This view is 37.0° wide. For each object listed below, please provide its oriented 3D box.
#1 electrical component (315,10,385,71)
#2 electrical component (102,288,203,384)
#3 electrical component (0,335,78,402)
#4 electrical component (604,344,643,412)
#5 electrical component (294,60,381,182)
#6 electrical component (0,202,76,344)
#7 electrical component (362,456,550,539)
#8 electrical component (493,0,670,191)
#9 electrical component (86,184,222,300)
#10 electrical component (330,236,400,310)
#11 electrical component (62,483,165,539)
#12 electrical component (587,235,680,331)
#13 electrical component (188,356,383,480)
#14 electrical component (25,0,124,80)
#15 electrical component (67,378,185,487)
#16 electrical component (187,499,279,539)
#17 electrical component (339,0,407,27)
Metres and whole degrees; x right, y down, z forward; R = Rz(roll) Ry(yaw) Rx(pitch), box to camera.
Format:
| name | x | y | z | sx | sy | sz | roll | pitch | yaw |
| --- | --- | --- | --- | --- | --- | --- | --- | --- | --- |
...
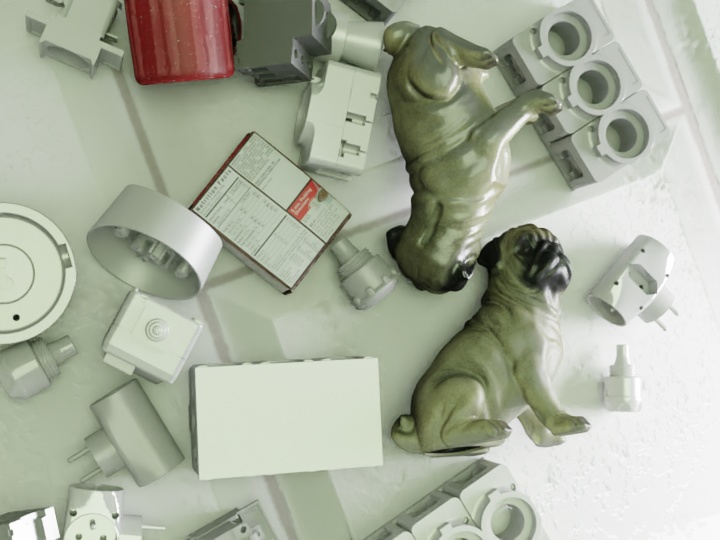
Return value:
| name | x | y | z | sx | sy | sz | roll | pitch | yaw |
| --- | --- | --- | --- | --- | --- | --- | --- | --- | --- |
| electrical component | -0.011 | -0.198 | 0.931 | 0.055 | 0.045 | 0.045 | 11 | 84 | -13 |
| electrical component | -0.166 | 0.055 | 0.848 | 0.062 | 0.096 | 0.061 | 29 | 82 | -11 |
| electrical component | -0.255 | 0.073 | 0.851 | 0.062 | 0.043 | 0.043 | -29 | 94 | -16 |
| electrical component | 0.241 | 0.099 | 0.983 | 0.035 | 0.035 | 0.061 | 3 | 83 | -14 |
| electrical component | -0.022 | -0.128 | 0.921 | 0.056 | 0.050 | 0.089 | 13 | 83 | -14 |
| electrical component | -0.278 | 0.004 | 0.841 | 0.108 | 0.060 | 0.108 | 1 | 86 | -15 |
| electrical component | 0.078 | 0.240 | 0.917 | 0.150 | 0.062 | 0.089 | -32 | 94 | -14 |
| electrical component | 0.201 | -0.161 | 0.975 | 0.089 | 0.062 | 0.150 | -33 | 95 | -14 |
| electrical component | -0.162 | -0.021 | 0.856 | 0.099 | 0.099 | 0.064 | 33 | 73 | -10 |
| electrical component | 0.000 | 0.000 | 0.923 | 0.048 | 0.048 | 0.062 | -39 | 90 | -14 |
| electrical component | -0.196 | 0.213 | 0.857 | 0.079 | 0.044 | 0.077 | 7 | 85 | -14 |
| electrical component | 0.261 | 0.022 | 0.988 | 0.079 | 0.043 | 0.077 | 44 | 77 | -9 |
| electrical component | -0.063 | 0.120 | 0.888 | 0.150 | 0.062 | 0.089 | -2 | 87 | -15 |
| electrical component | -0.228 | -0.198 | 0.877 | 0.081 | 0.042 | 0.063 | 22 | 80 | -13 |
| electrical component | -0.194 | 0.140 | 0.862 | 0.079 | 0.044 | 0.077 | -31 | 94 | -15 |
| electrical component | -0.106 | 0.226 | 0.870 | 0.081 | 0.064 | 0.042 | -28 | 95 | -15 |
| electrical component | 0.035 | -0.321 | 0.943 | 0.105 | 0.060 | 0.186 | 36 | 79 | -10 |
